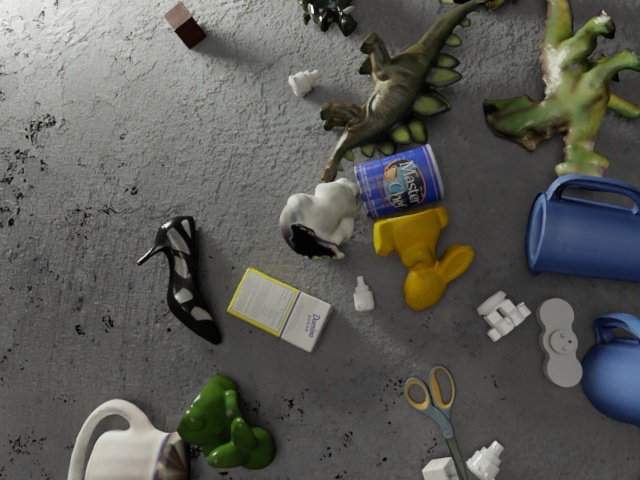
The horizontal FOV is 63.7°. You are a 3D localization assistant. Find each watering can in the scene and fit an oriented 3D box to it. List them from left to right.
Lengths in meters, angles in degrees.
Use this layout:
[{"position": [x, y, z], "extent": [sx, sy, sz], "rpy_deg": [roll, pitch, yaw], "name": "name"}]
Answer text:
[{"position": [-0.337, 0.461, 0.894], "extent": [0.224, 0.103, 0.352], "rpy_deg": [-4, 75, 11], "name": "watering can"}]

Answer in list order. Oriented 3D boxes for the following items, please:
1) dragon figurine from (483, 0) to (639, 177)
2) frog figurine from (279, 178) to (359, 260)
[{"position": [0.409, -0.276, 0.919], "extent": [0.241, 0.121, 0.418], "rpy_deg": [-28, 64, 13], "name": "dragon figurine"}, {"position": [0.003, -0.048, 0.950], "extent": [0.137, 0.120, 0.163], "rpy_deg": [24, 55, -7], "name": "frog figurine"}]
